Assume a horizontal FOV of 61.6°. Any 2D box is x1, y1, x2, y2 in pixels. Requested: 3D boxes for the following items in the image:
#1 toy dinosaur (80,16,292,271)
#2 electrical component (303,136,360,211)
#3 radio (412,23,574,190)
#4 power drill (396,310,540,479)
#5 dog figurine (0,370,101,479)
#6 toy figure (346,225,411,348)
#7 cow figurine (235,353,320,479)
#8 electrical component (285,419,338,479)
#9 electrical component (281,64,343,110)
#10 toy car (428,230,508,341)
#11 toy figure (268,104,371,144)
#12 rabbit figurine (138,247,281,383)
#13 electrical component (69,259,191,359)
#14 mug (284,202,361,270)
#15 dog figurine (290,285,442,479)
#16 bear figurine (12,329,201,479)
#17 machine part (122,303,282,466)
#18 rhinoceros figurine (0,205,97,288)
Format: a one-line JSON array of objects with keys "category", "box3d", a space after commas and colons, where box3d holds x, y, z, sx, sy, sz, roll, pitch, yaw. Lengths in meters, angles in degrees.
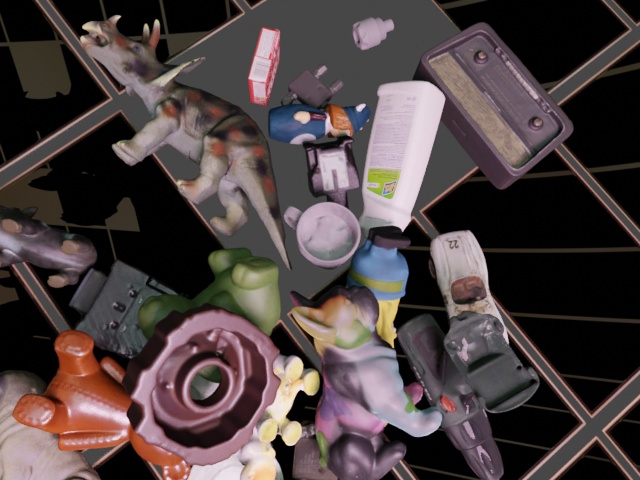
[{"category": "toy dinosaur", "box3d": [-0.155, -0.142, 0.759, 0.405, 0.131, 0.192, 37, 79, -1]}, {"category": "electrical component", "box3d": [0.021, -0.087, 0.781, 0.075, 0.048, 0.119, -14, 109, -4]}, {"category": "radio", "box3d": [0.259, -0.204, 0.811, 0.131, 0.073, 0.229, -34, 82, -9]}, {"category": "power drill", "box3d": [0.185, 0.182, 0.657, 0.086, 0.207, 0.232, -25, 69, -9]}, {"category": "dog figurine", "box3d": [-0.338, 0.260, 0.674, 0.172, 0.121, 0.190, 18, 55, -33]}, {"category": "toy figure", "box3d": [0.067, 0.071, 0.715, 0.089, 0.082, 0.180, 11, 109, 11]}, {"category": "cow figurine", "box3d": [-0.074, 0.227, 0.689, 0.068, 0.098, 0.167, 38, 67, -38]}, {"category": "electrical component", "box3d": [-0.011, 0.290, 0.703, 0.078, 0.045, 0.102, 12, 78, 1]}, {"category": "electrical component", "box3d": [-0.013, -0.226, 0.826, 0.094, 0.021, 0.063, -43, 84, -11]}, {"category": "toy car", "box3d": [0.208, 0.086, 0.754, 0.073, 0.056, 0.201, -12, 78, -6]}, {"category": "toy figure", "box3d": [0.000, -0.174, 0.796, 0.154, 0.064, 0.057, -4, 114, -8]}, {"category": "rabbit figurine", "box3d": [-0.149, 0.097, 0.694, 0.170, 0.121, 0.158, -14, 117, -31]}, {"category": "electrical component", "box3d": [-0.262, 0.094, 0.726, 0.134, 0.058, 0.115, 25, 76, 2]}, {"category": "mug", "box3d": [-0.002, -0.002, 0.736, 0.110, 0.107, 0.081, 26, 76, 7]}, {"category": "dog figurine", "box3d": [0.025, 0.161, 0.646, 0.191, 0.108, 0.219, -43, 98, 6]}, {"category": "bear figurine", "box3d": [-0.234, 0.207, 0.642, 0.196, 0.131, 0.120, 21, 56, 2]}, {"category": "machine part", "box3d": [-0.131, 0.159, 0.609, 0.179, 0.056, 0.179, -7, 101, -34]}, {"category": "rhinoceros figurine", "box3d": [-0.394, -0.008, 0.717, 0.190, 0.112, 0.073, 23, 106, -11]}]
